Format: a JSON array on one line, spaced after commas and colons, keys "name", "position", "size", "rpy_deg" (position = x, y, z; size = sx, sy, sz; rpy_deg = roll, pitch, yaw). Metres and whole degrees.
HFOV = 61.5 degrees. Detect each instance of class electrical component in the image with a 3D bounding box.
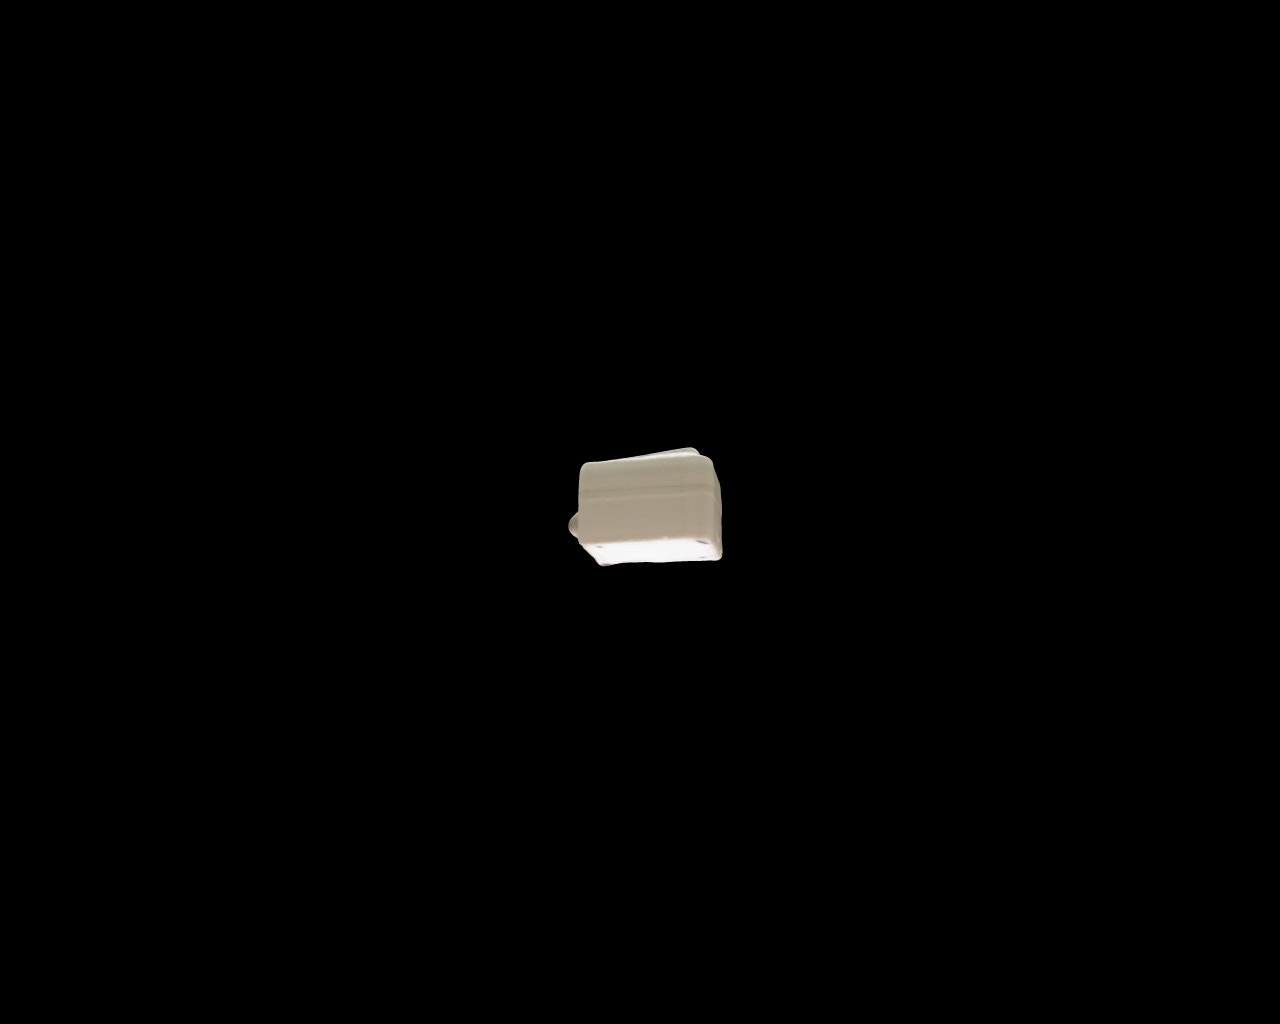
[{"name": "electrical component", "position": [0.001, -0.003, 0.650], "size": [0.096, 0.061, 0.061], "rpy_deg": [-3, -15, 9]}]
